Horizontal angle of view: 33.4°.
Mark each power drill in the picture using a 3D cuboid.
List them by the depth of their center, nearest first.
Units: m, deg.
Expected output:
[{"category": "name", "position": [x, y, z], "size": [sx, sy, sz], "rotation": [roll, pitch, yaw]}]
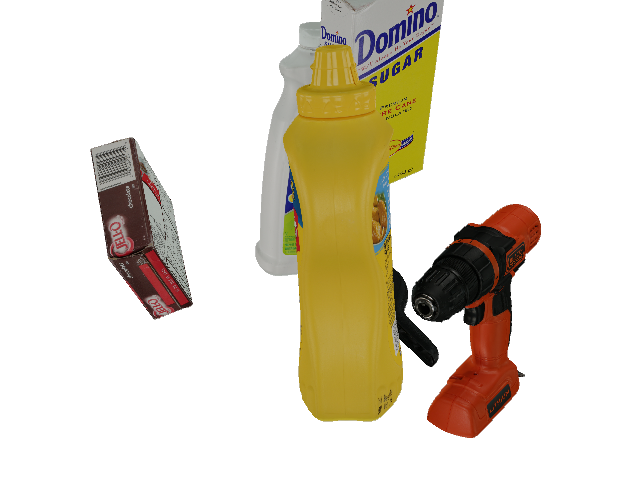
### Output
[{"category": "power drill", "position": [0.135, 0.078, 0.941], "size": [0.057, 0.188, 0.184], "rotation": [21, 35, 31]}]

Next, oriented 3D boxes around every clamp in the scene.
[{"category": "clamp", "position": [0.072, 0.081, 1.194], "size": [0.120, 0.171, 0.039], "rotation": [7, -42, -1]}]

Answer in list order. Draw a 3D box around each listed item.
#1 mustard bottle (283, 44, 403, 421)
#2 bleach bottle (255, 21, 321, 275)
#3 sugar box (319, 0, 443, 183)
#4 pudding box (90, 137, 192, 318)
[{"category": "mustard bottle", "position": [0.012, -0.007, 0.569], "size": [0.058, 0.192, 0.096], "rotation": [-1, 18, 8]}, {"category": "bleach bottle", "position": [-0.015, -0.091, 1.067], "size": [0.102, 0.251, 0.068], "rotation": [-7, 28, -15]}, {"category": "sugar box", "position": [0.044, -0.121, 0.832], "size": [0.093, 0.176, 0.048], "rotation": [-25, 49, -30]}, {"category": "pudding box", "position": [-0.137, -0.010, 0.819], "size": [0.039, 0.113, 0.090], "rotation": [-17, -36, 3]}]
